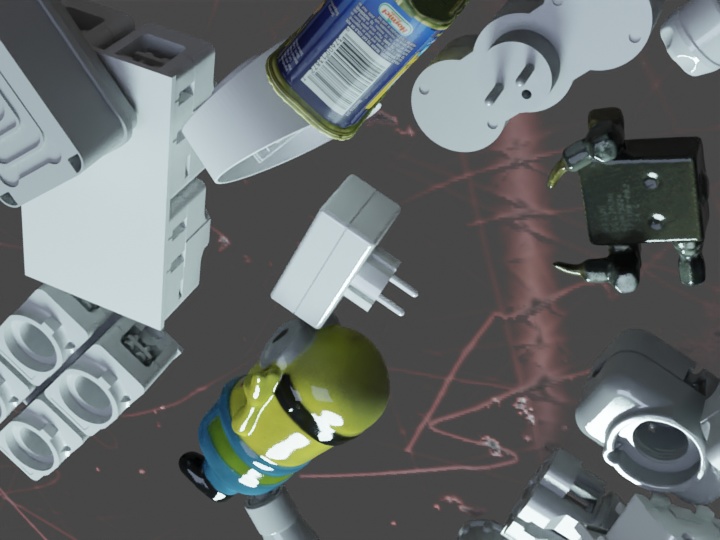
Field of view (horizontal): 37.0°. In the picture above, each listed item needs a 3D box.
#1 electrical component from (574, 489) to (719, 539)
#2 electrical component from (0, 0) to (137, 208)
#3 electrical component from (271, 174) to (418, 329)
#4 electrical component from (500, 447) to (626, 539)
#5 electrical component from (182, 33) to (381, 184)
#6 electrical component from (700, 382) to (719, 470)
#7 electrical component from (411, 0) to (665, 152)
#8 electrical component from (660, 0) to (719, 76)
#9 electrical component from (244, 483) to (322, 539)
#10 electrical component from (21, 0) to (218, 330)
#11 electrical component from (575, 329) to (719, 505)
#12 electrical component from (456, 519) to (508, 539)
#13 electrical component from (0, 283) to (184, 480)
[{"bbox_3d":[0.198,0.178,0.638,0.121,0.078,0.063,21,107,-30],"label":"electrical component"},{"bbox_3d":[-0.188,-0.102,0.595,0.078,0.057,0.113,-20,111,35],"label":"electrical component"},{"bbox_3d":[0.000,0.000,0.659,0.076,0.047,0.083,35,130,1],"label":"electrical component"},{"bbox_3d":[0.134,0.158,0.695,0.057,0.058,0.078,32,130,8],"label":"electrical component"},{"bbox_3d":[-0.046,-0.085,0.594,0.099,0.099,0.064,-35,96,39],"label":"electrical component"},{"bbox_3d":[0.262,0.106,0.572,0.150,0.089,0.061,38,130,-2],"label":"electrical component"},{"bbox_3d":[0.081,-0.102,0.531,0.138,0.073,0.052,-29,106,38],"label":"electrical component"},{"bbox_3d":[0.173,-0.119,0.499,0.035,0.035,0.061,47,128,-9],"label":"electrical component"},{"bbox_3d":[-0.061,0.197,0.830,0.044,0.044,0.065,-16,109,34],"label":"electrical component"},{"bbox_3d":[-0.153,-0.067,0.681,0.105,0.060,0.186,21,129,13],"label":"electrical component"},{"bbox_3d":[0.177,0.088,0.622,0.095,0.059,0.053,34,130,2],"label":"electrical component"},{"bbox_3d":[0.084,0.209,0.750,0.048,0.062,0.048,13,127,18],"label":"electrical component"},{"bbox_3d":[-0.235,0.081,0.824,0.105,0.060,0.186,46,130,-8],"label":"electrical component"}]
